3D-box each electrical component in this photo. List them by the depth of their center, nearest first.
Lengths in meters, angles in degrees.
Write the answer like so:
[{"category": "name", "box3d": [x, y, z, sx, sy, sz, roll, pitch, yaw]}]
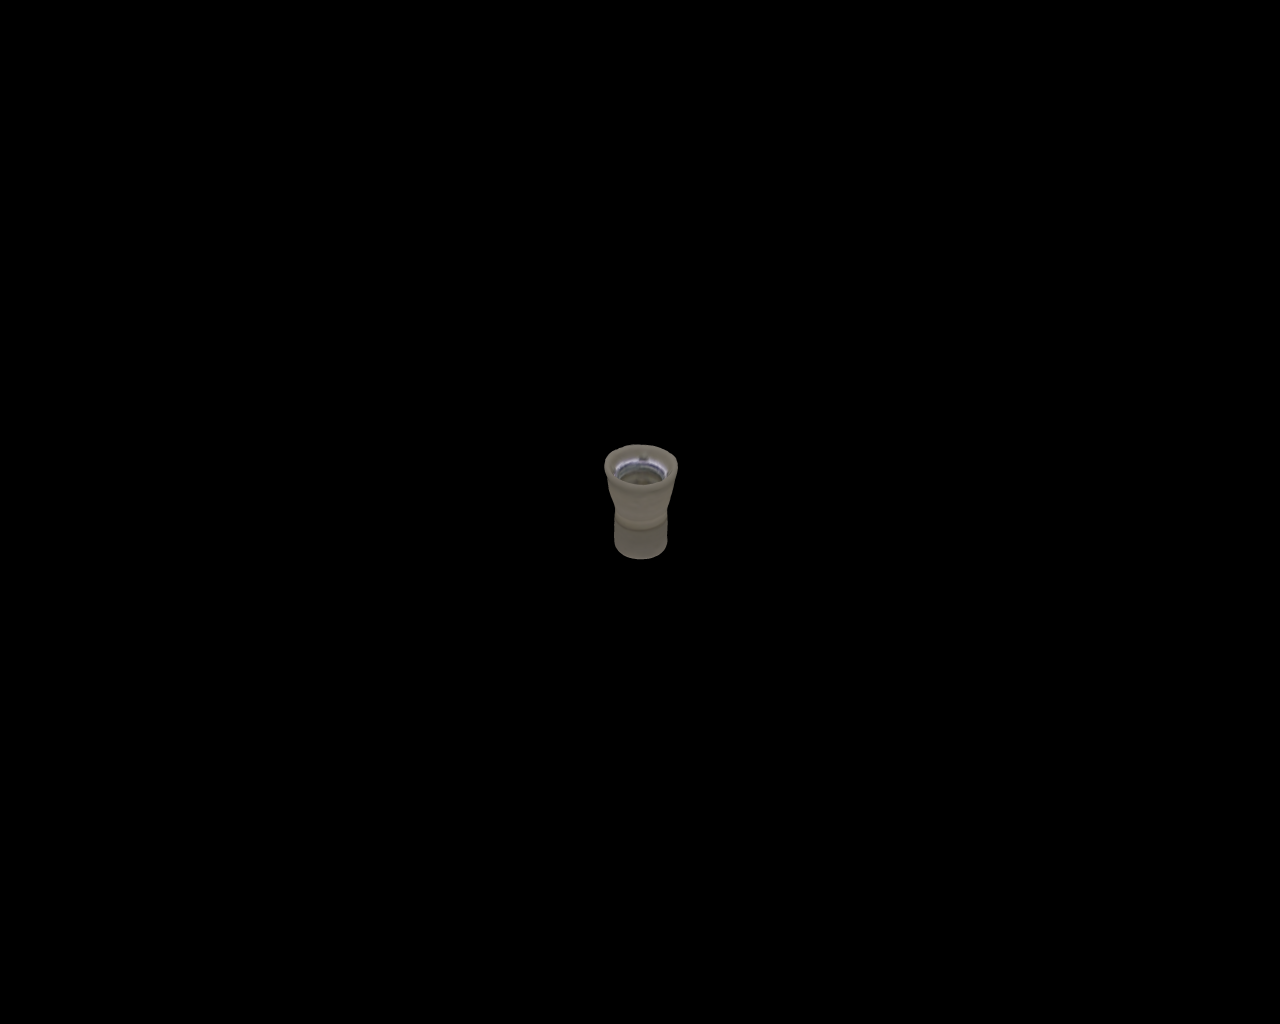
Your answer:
[{"category": "electrical component", "box3d": [0.001, -0.003, 0.650, 0.044, 0.065, 0.044, 0, 36, 0]}]
